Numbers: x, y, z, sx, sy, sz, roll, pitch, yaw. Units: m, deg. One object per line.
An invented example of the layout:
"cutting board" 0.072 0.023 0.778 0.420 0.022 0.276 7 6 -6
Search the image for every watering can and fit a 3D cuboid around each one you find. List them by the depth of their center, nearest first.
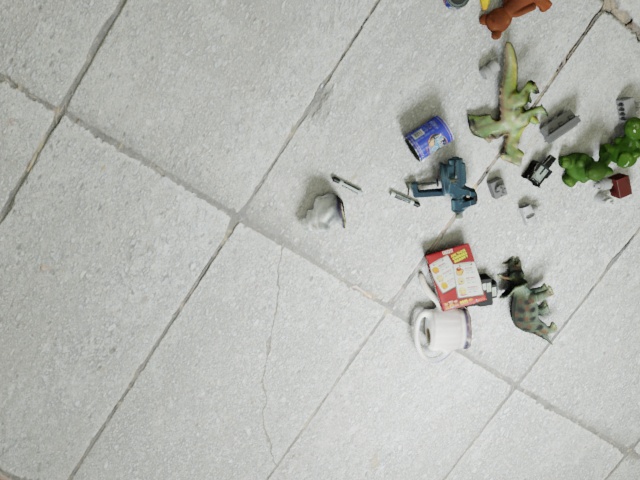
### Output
"watering can" 0.465 0.296 1.949 0.224 0.104 0.346 -1 95 -7

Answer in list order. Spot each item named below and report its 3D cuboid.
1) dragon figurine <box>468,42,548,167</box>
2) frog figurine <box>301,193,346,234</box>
"dragon figurine" 0.630 -0.444 1.782 0.242 0.124 0.406 -29 106 10
"frog figurine" 0.005 -0.090 1.791 0.159 0.121 0.139 -11 73 5
